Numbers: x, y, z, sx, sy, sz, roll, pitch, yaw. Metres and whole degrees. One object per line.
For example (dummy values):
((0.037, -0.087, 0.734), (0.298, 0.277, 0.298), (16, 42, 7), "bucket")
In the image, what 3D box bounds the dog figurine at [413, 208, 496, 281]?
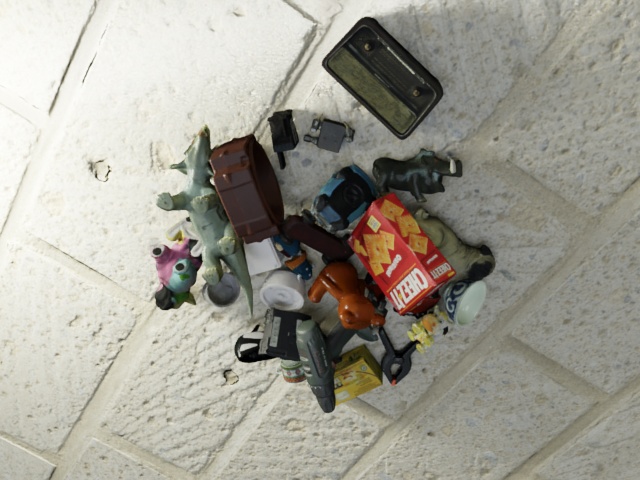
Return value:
((0.298, 0.009, 1.202), (0.191, 0.121, 0.172), (-6, 123, -4), "dog figurine")

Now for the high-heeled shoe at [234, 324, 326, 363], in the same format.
((-0.084, 0.271, 1.335), (0.249, 0.145, 0.086), (11, 117, 3), "high-heeled shoe")

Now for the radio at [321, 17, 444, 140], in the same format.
((0.128, -0.323, 1.067), (0.229, 0.073, 0.131), (40, 113, -12), "radio")

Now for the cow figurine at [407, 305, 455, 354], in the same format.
((0.269, 0.202, 1.257), (0.098, 0.167, 0.068), (-30, 71, -16), "cow figurine")

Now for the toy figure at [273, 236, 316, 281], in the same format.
((-0.063, 0.026, 1.263), (0.064, 0.058, 0.154), (-27, 108, -6), "toy figure")

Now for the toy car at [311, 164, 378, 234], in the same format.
((0.042, -0.080, 1.172), (0.109, 0.161, 0.103), (46, 155, -8), "toy car")

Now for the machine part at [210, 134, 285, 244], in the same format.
((-0.145, -0.110, 1.129), (0.087, 0.201, 0.200), (-16, 112, 10), "machine part")

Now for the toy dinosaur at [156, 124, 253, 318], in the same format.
((-0.227, -0.038, 1.169), (0.131, 0.192, 0.404), (-15, 109, 16), "toy dinosaur")

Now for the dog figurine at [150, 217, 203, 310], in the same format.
((-0.327, 0.072, 1.296), (0.109, 0.191, 0.219), (29, 147, 11), "dog figurine")

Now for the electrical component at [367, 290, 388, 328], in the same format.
((0.126, 0.164, 1.264), (0.063, 0.021, 0.093), (36, 137, 24), "electrical component")

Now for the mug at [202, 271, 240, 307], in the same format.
((-0.243, 0.112, 1.309), (0.080, 0.109, 0.107), (37, 157, -17), "mug")

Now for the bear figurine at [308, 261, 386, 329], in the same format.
((0.060, 0.144, 1.211), (0.120, 0.196, 0.131), (3, 130, -24), "bear figurine")

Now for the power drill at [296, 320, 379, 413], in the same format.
((0.042, 0.269, 1.292), (0.207, 0.086, 0.231), (-32, 110, -26), "power drill")

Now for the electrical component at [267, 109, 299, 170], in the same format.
((-0.075, -0.212, 1.144), (0.048, 0.075, 0.119), (-8, 110, 11), "electrical component")

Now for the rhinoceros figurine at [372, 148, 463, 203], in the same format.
((0.207, -0.141, 1.152), (0.190, 0.073, 0.112), (1, 105, 8), "rhinoceros figurine")

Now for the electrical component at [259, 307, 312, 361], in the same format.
((-0.073, 0.232, 1.298), (0.134, 0.115, 0.058), (18, 162, -23), "electrical component")

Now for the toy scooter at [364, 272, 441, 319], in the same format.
((0.188, 0.143, 1.283), (0.184, 0.075, 0.135), (13, 116, 4), "toy scooter")

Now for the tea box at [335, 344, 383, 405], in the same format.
((0.069, 0.356, 1.400), (0.170, 0.068, 0.098), (-29, 110, 17), "tea box")

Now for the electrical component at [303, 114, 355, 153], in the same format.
((0.022, -0.226, 1.142), (0.102, 0.045, 0.078), (21, 114, -3), "electrical component")

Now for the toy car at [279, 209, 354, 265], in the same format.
((-0.003, -0.004, 1.226), (0.202, 0.053, 0.089), (27, 117, -37), "toy car")
